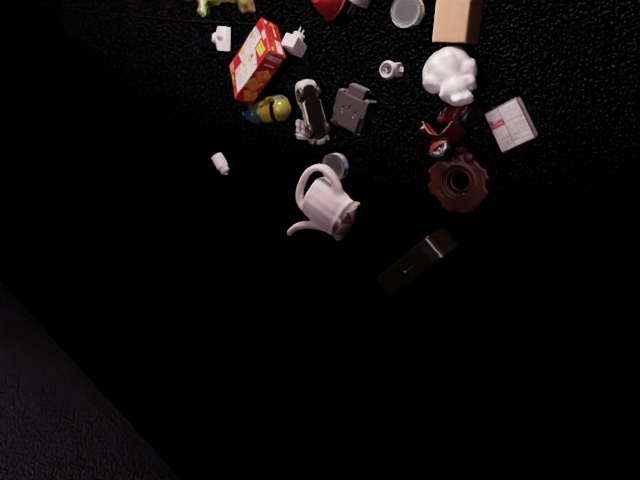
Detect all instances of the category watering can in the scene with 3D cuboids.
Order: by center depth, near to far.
[{"bbox_3d":[0.005,-0.083,1.642,0.226,0.105,0.339,40,137,18],"label":"watering can"}]

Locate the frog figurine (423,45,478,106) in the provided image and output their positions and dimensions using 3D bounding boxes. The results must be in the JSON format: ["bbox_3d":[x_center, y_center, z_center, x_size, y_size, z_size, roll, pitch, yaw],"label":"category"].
[{"bbox_3d":[0.320,-0.397,1.270,0.137,0.163,0.120,-9,136,23],"label":"frog figurine"}]

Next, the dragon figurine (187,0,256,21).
[{"bbox_3d":[-0.358,-0.880,1.701,0.240,0.122,0.413,-41,79,18],"label":"dragon figurine"}]
